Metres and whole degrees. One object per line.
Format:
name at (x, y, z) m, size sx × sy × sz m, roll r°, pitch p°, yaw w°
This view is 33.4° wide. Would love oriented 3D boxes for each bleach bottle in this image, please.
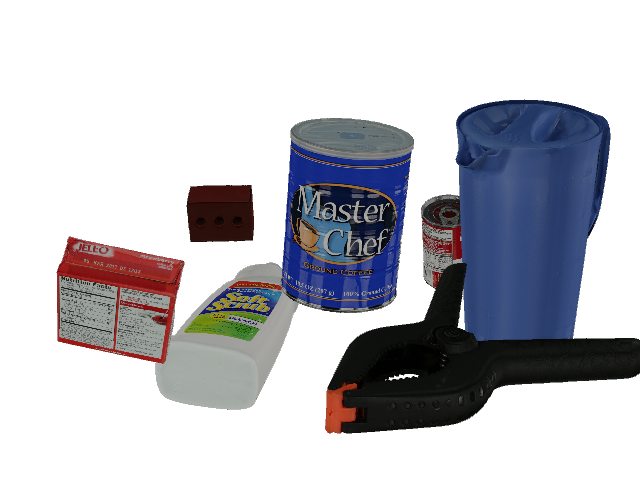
bleach bottle at (-0.083, 0.081, 1.089) m, size 0.102 × 0.068 × 0.250 m, roll 8°, pitch 22°, yaw 7°

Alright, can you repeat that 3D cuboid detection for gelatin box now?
gelatin box at (-0.128, 0.039, 0.679) m, size 0.073 × 0.030 × 0.089 m, roll 12°, pitch -37°, yaw -5°

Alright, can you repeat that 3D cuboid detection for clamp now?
clamp at (0.079, 0.069, 0.679) m, size 0.209 × 0.036 × 0.165 m, roll -15°, pitch 27°, yaw -32°

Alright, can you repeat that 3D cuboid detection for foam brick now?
foam brick at (-0.120, -0.033, 1.285) m, size 0.078 × 0.053 × 0.051 m, roll -2°, pitch 28°, yaw 1°

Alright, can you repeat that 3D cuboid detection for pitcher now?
pitcher at (0.205, -0.009, 1.035) m, size 0.149 × 0.243 × 0.145 m, roll 1°, pitch 27°, yaw 8°

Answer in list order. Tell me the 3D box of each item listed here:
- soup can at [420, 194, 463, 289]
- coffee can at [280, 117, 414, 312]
soup can at (0.159, 0.004, 1.325) m, size 0.068 × 0.102 × 0.068 m, roll -4°, pitch 35°, yaw 2°
coffee can at (0.021, -0.023, 0.905) m, size 0.103 × 0.140 × 0.103 m, roll 4°, pitch 21°, yaw -2°
